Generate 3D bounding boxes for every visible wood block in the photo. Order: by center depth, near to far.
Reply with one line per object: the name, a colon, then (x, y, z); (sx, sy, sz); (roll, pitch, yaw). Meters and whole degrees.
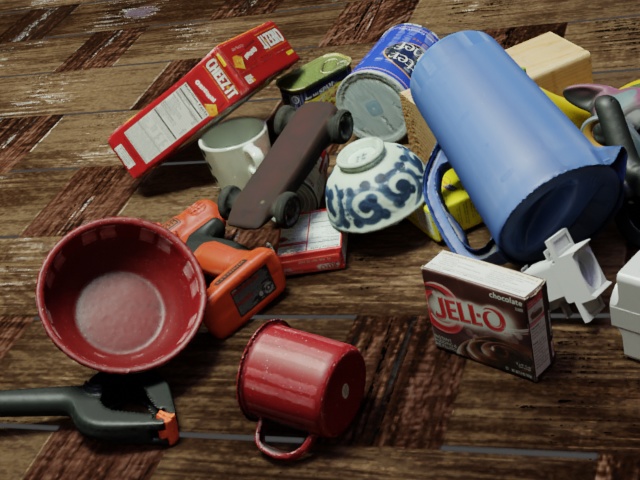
wood block: (0.209, -0.157, 1.254); (0.206, 0.091, 0.090); (-23, 33, -12)

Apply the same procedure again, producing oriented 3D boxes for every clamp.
clamp: (-0.204, 0.141, 1.023); (0.210, 0.036, 0.164); (12, 34, 33)
clamp: (0.297, -0.045, 1.046); (0.039, 0.120, 0.171); (-13, 59, -19)

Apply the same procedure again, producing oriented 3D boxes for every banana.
banana: (0.307, -0.156, 1.217); (0.197, 0.070, 0.037); (0, 19, -26)

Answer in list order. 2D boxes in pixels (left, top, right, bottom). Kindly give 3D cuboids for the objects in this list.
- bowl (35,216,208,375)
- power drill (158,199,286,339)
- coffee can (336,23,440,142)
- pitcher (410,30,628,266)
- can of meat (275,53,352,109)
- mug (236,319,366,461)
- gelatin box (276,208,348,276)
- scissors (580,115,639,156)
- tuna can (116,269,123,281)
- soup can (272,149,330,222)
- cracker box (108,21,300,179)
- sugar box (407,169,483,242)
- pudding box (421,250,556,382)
bowl: (-0.192, 0.060, 1.034); (0.162, 0.055, 0.162); (5, 64, -12)
power drill: (-0.141, 0.038, 1.136); (0.184, 0.057, 0.188); (-40, 39, -21)
coffee can: (0.095, -0.200, 1.360); (0.103, 0.103, 0.140); (4, 37, 28)
pitcher: (0.177, -0.094, 1.071); (0.149, 0.145, 0.243); (-11, 49, -20)
can of meat: (0.001, -0.184, 1.393); (0.102, 0.084, 0.058); (-31, 35, -23)
mug: (-0.017, 0.133, 0.917); (0.082, 0.093, 0.117); (12, 72, 30)
gelatin box: (-0.008, 0.002, 1.161); (0.073, 0.030, 0.089); (-8, 32, 9)
scissors: (0.352, -0.087, 1.087); (0.202, 0.096, 0.016); (-4, 20, 24)
tuna can: (-0.229, 0.042, 1.113); (0.086, 0.033, 0.086); (-19, 47, 22)
soup can: (-0.028, -0.070, 1.245); (0.068, 0.068, 0.102); (-7, 33, 14)
cracker box: (-0.149, -0.180, 1.356); (0.214, 0.072, 0.164); (-33, 7, 31)
sugar box: (0.178, -0.064, 1.163); (0.176, 0.048, 0.093); (-26, 32, -13)
pudding box: (0.147, 0.065, 0.935); (0.114, 0.090, 0.039); (15, 42, 39)
